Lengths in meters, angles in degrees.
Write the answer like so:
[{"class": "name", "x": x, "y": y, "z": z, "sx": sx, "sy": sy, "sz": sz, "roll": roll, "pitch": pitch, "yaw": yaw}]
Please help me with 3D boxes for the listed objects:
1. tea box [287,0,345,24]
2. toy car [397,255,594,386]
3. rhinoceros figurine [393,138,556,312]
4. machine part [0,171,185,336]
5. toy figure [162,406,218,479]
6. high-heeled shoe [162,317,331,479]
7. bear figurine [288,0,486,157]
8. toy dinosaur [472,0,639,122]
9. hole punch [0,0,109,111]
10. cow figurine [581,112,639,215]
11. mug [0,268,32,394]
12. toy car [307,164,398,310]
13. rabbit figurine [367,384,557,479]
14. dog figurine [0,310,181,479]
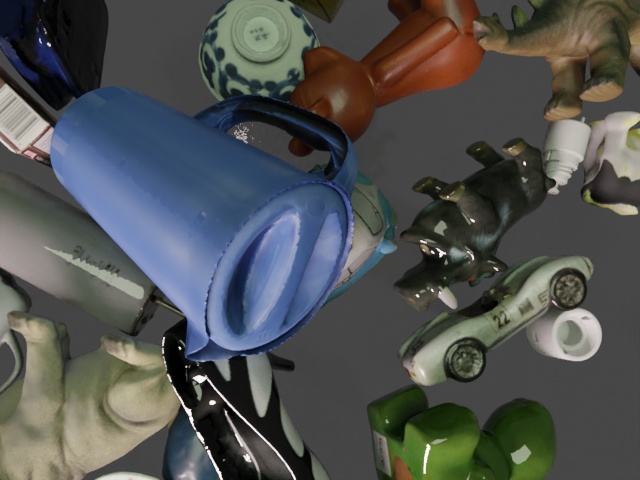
[{"class": "tea box", "x": 0.011, "y": -0.313, "z": 0.517, "sx": 0.098, "sy": 0.068, "sz": 0.169, "roll": 29, "pitch": 83, "yaw": -5}, {"class": "toy car", "x": 0.166, "y": 0.070, "z": 0.508, "sx": 0.202, "sy": 0.073, "sz": 0.056, "roll": -33, "pitch": 92, "yaw": -7}, {"class": "rhinoceros figurine", "x": 0.141, "y": -0.015, "z": 0.511, "sx": 0.190, "sy": 0.073, "sz": 0.112, "roll": -42, "pitch": 112, "yaw": -15}, {"class": "machine part", "x": -0.217, "y": 0.012, "z": 0.468, "sx": 0.243, "sy": 0.079, "sz": 0.079, "roll": 30, "pitch": 84, "yaw": -3}, {"class": "toy figure", "x": -0.096, "y": 0.143, "z": 0.485, "sx": 0.064, "sy": 0.058, "sz": 0.154, "roll": 21, "pitch": 80, "yaw": -10}, {"class": "high-heeled shoe", "x": -0.062, "y": 0.179, "z": 0.401, "sx": 0.086, "sy": 0.145, "sz": 0.249, "roll": -16, "pitch": 65, "yaw": 32}, {"class": "bear figurine", "x": 0.044, "y": -0.164, "z": 0.491, "sx": 0.196, "sy": 0.120, "sz": 0.132, "roll": -24, "pitch": 86, "yaw": -2}, {"class": "toy dinosaur", "x": 0.327, "y": -0.234, "z": 0.516, "sx": 0.471, "sy": 0.105, "sz": 0.198, "roll": -14, "pitch": 90, "yaw": -23}, {"class": "hole punch", "x": -0.241, "y": -0.179, "z": 0.455, "sx": 0.092, "sy": 0.142, "sz": 0.116, "roll": -1, "pitch": 73, "yaw": -8}, {"class": "cow figurine", "x": 0.350, "y": -0.067, "z": 0.539, "sx": 0.167, "sy": 0.068, "sz": 0.098, "roll": 10, "pitch": 91, "yaw": -2}, {"class": "mug", "x": -0.298, "y": 0.080, "z": 0.456, "sx": 0.109, "sy": 0.081, "sz": 0.107, "roll": 44, "pitch": 75, "yaw": 2}, {"class": "toy car", "x": -0.001, "y": -0.001, "z": 0.481, "sx": 0.161, "sy": 0.103, "sz": 0.109, "roll": -43, "pitch": 91, "yaw": -9}, {"class": "rabbit figurine", "x": 0.148, "y": 0.204, "z": 0.480, "sx": 0.170, "sy": 0.121, "sz": 0.159, "roll": -7, "pitch": 81, "yaw": -21}, {"class": "dog figurine", "x": -0.189, "y": 0.165, "z": 0.413, "sx": 0.172, "sy": 0.121, "sz": 0.190, "roll": 12, "pitch": 75, "yaw": -3}]
